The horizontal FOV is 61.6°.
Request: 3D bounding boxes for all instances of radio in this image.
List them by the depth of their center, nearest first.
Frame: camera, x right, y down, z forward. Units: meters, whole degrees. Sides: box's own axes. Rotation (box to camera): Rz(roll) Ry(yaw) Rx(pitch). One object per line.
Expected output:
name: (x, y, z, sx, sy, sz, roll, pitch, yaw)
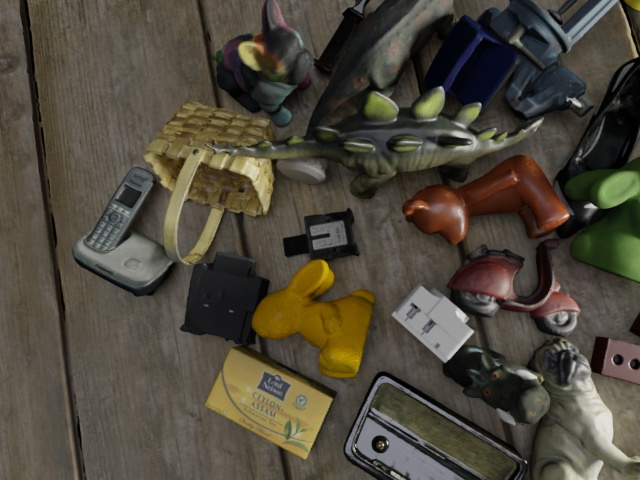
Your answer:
radio: (0.153, 0.297, 0.755, 0.230, 0.073, 0.131, 29, 87, 11)

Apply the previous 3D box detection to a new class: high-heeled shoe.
high-heeled shoe: (0.396, -0.123, 0.738, 0.086, 0.145, 0.248, 20, 84, 11)

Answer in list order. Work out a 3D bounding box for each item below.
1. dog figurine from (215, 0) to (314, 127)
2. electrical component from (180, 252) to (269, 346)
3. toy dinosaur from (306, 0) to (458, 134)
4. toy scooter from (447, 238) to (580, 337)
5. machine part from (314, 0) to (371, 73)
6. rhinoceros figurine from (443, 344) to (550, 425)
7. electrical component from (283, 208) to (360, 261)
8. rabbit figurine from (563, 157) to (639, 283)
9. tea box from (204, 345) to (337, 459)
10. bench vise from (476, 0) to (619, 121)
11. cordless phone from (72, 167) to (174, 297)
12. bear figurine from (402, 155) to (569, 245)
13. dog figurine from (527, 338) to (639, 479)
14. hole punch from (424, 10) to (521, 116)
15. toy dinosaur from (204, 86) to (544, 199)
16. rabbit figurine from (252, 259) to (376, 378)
dog figurine: (-0.091, -0.271, 0.795, 0.192, 0.219, 0.108, 32, 85, 10)
electrical component: (-0.145, 0.088, 0.836, 0.115, 0.058, 0.134, 10, 85, 8)
toy dinosaur: (0.108, -0.303, 0.783, 0.131, 0.192, 0.405, 38, 88, 13)
toy scooter: (0.281, 0.053, 0.769, 0.184, 0.075, 0.135, 13, 82, 8)
machine part: (0.037, -0.332, 0.861, 0.039, 0.084, 0.139, 31, 98, -18)
rhinoceros figurine: (0.232, 0.184, 0.705, 0.112, 0.190, 0.073, 32, 87, -16)
electrical component: (-0.002, -0.003, 0.832, 0.119, 0.047, 0.075, -7, 81, 6)
rabbit figurine: (0.406, -0.040, 0.716, 0.159, 0.121, 0.170, 21, 96, -7)
tea box: (-0.071, 0.236, 0.800, 0.170, 0.068, 0.098, 23, 87, 12)
bench vise: (0.348, -0.297, 0.771, 0.240, 0.128, 0.224, -46, 58, 19)
cordless phone: (-0.288, -0.015, 0.860, 0.147, 0.088, 0.184, 25, 83, 11)
bear figurine: (0.225, -0.039, 0.764, 0.196, 0.120, 0.132, -25, 77, 5)
dog figurine: (0.320, 0.251, 0.735, 0.172, 0.121, 0.191, -30, 65, 0)
hole punch: (0.203, -0.257, 0.775, 0.142, 0.092, 0.116, -62, 38, 33)
toy dinosaur: (0.088, -0.136, 0.746, 0.472, 0.198, 0.105, -9, 78, -2)
rabbit figurine: (-0.012, 0.111, 0.782, 0.173, 0.121, 0.162, 9, 79, 10)
